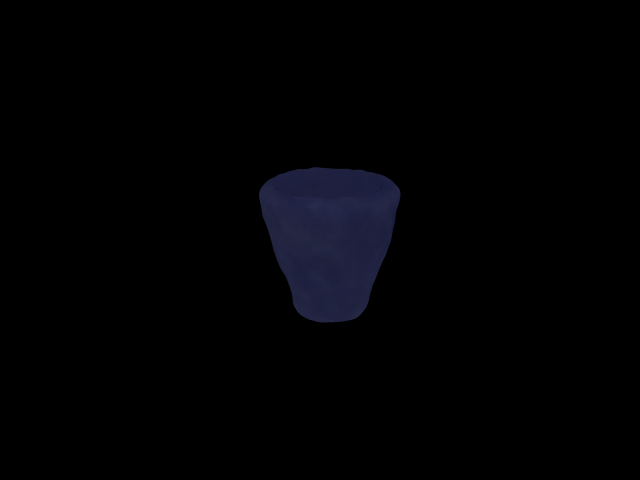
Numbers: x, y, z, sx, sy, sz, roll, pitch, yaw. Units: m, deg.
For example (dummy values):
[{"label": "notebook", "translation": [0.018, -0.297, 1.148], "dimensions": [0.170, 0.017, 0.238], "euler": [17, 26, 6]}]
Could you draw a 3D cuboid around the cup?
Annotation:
[{"label": "cup", "translation": [0.004, 0.001, 0.400], "dimensions": [0.092, 0.095, 0.117], "euler": [-4, 20, -10]}]
